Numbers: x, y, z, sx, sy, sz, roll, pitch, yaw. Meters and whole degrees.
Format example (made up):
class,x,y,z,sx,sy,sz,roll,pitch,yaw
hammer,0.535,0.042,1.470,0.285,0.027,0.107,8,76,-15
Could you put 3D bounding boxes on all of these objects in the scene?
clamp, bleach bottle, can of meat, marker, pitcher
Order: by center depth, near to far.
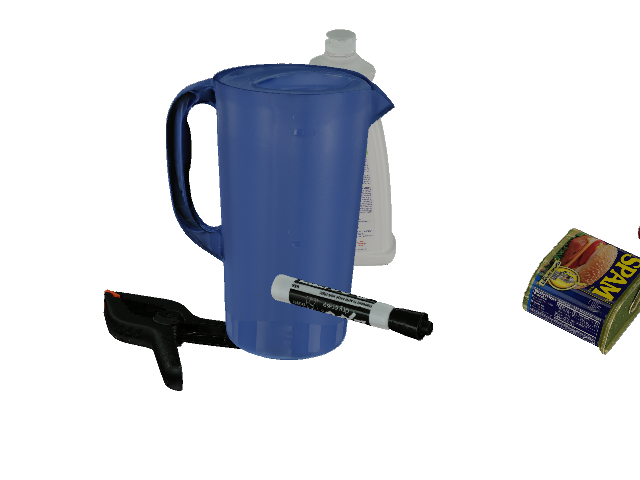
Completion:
class,x,y,z,sx,sy,sz,roll,pitch,yaw
marker,0.021,0.046,0.734,0.121,0.020,0.020,14,6,28
pitcher,-0.037,-0.027,0.914,0.149,0.243,0.144,20,25,40
can of meat,0.243,0.042,0.962,0.084,0.057,0.101,27,47,27
bleach bottle,0.030,-0.095,1.115,0.102,0.251,0.068,0,30,2
clamp,-0.162,0.098,1.119,0.210,0.036,0.164,17,20,29

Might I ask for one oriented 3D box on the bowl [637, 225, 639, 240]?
class,x,y,z,sx,sy,sz,roll,pitch,yaw
bowl,0.421,0.022,1.145,0.162,0.055,0.162,-1,25,0
